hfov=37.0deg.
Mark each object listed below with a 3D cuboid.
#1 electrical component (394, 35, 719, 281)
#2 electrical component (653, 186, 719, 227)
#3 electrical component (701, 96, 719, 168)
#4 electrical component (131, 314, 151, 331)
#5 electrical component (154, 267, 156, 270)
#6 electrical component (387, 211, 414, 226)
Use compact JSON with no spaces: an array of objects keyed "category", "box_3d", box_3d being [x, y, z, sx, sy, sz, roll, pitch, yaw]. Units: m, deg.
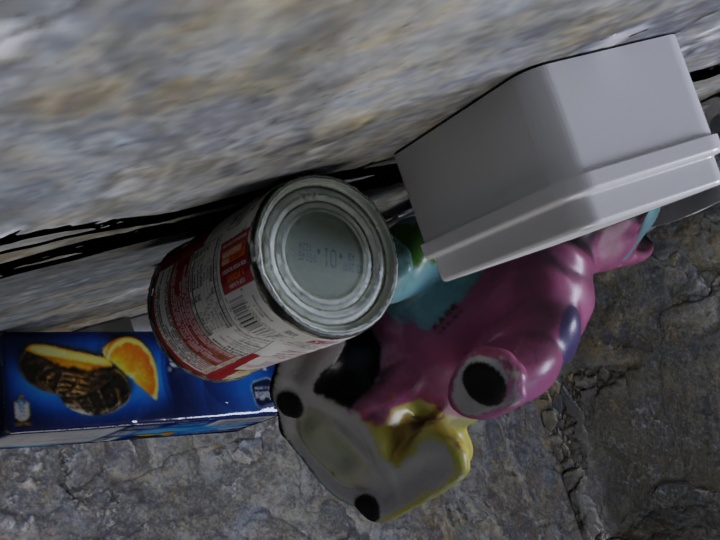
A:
[{"category":"electrical component","box_3d":[0.074,-0.040,0.421,0.078,0.057,0.113,-18,177,-26]},{"category":"electrical component","box_3d":[0.241,-0.073,0.787,0.099,0.064,0.099,-19,176,-1]},{"category":"electrical component","box_3d":[0.242,-0.087,0.670,0.056,0.050,0.089,-18,177,-26]},{"category":"electrical component","box_3d":[-0.159,0.065,0.875,0.113,0.057,0.078,-16,176,-44]},{"category":"electrical component","box_3d":[-0.056,0.016,0.583,0.062,0.061,0.096,-20,177,19]},{"category":"electrical component","box_3d":[0.056,-0.012,0.685,0.063,0.078,0.121,-52,-165,-30]}]
